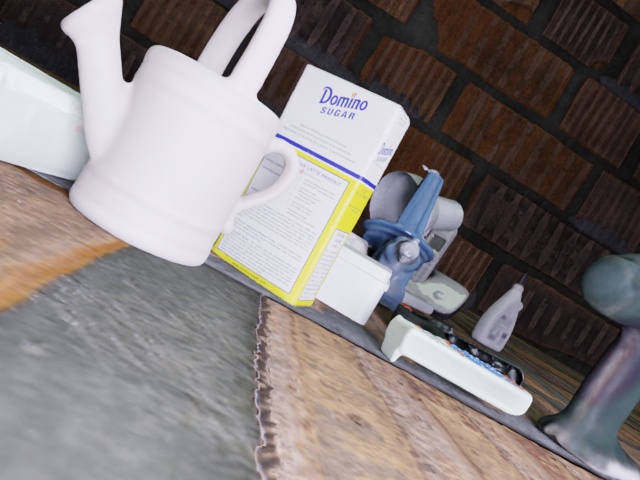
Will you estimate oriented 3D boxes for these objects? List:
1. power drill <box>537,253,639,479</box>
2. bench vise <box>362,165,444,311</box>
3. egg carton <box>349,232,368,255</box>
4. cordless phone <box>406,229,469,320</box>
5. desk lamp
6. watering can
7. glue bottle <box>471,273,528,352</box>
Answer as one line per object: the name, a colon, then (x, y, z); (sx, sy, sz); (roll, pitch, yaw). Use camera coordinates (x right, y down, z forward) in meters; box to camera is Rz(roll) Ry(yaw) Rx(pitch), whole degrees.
power drill: (0.305, 0.115, 0.534); (0.230, 0.208, 0.075); (28, 3, -29)
bench vise: (0.139, -0.006, 0.856); (0.122, 0.220, 0.207); (29, 3, -20)
egg carton: (0.008, 0.003, 0.895); (0.107, 0.069, 0.150); (29, 3, -25)
cordless phone: (0.253, 0.061, 1.188); (0.147, 0.185, 0.094); (31, 3, 23)
desk lamp: (0.163, 0.001, 1.032); (0.204, 0.213, 0.117); (27, 4, -43)
watering can: (-0.082, -0.092, 0.384); (0.100, 0.194, 0.174); (32, 3, 37)
glue bottle: (0.389, 0.146, 1.199); (0.078, 0.173, 0.037); (28, 3, -28)
